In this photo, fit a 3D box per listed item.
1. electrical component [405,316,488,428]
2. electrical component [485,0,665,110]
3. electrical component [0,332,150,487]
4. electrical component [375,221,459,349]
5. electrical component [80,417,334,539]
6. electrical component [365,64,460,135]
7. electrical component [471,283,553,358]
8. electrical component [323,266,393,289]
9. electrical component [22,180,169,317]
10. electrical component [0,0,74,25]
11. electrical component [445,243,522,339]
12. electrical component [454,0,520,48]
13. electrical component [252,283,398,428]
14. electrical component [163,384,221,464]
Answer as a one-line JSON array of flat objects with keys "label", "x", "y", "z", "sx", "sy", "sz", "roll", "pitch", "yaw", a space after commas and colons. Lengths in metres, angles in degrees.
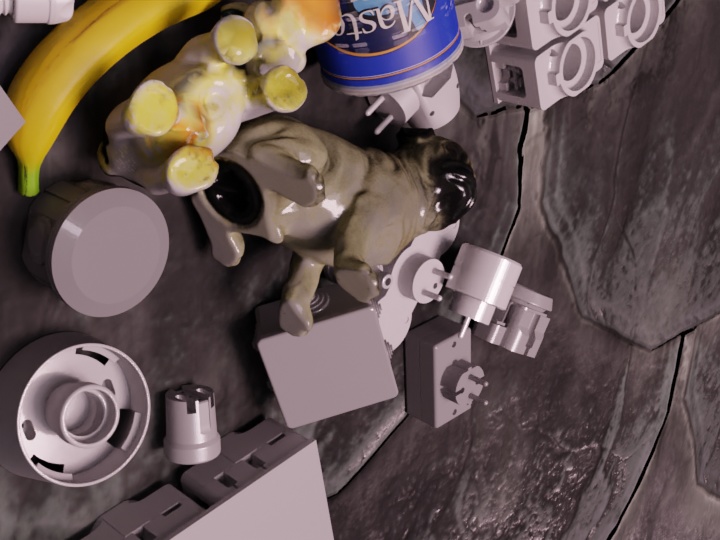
[{"label": "electrical component", "x": 0.082, "y": 0.095, "z": 0.936, "sx": 0.047, "sy": 0.076, "sz": 0.083, "roll": -24, "pitch": 122, "yaw": -38}, {"label": "electrical component", "x": 0.190, "y": -0.227, "z": 0.923, "sx": 0.186, "sy": 0.060, "sz": 0.105, "roll": -37, "pitch": 130, "yaw": -29}, {"label": "electrical component", "x": -0.186, "y": 0.089, "z": 0.685, "sx": 0.099, "sy": 0.064, "sz": 0.099, "roll": -4, "pitch": 96, "yaw": -40}, {"label": "electrical component", "x": 0.042, "y": 0.004, "z": 0.858, "sx": 0.052, "sy": 0.074, "sz": 0.138, "roll": 33, "pitch": 82, "yaw": -47}, {"label": "electrical component", "x": -0.113, "y": 0.201, "z": 0.791, "sx": 0.186, "sy": 0.060, "sz": 0.105, "roll": -30, "pitch": 126, "yaw": -34}, {"label": "electrical component", "x": 0.032, "y": -0.136, "z": 0.812, "sx": 0.079, "sy": 0.043, "sz": 0.077, "roll": -48, "pitch": 134, "yaw": -20}, {"label": "electrical component", "x": 0.143, "y": 0.042, "z": 0.991, "sx": 0.078, "sy": 0.058, "sz": 0.057, "roll": 18, "pitch": 96, "yaw": -48}, {"label": "electrical component", "x": 0.000, "y": 0.000, "z": 0.822, "sx": 0.035, "sy": 0.061, "sz": 0.035, "roll": -20, "pitch": 121, "yaw": -39}, {"label": "electrical component", "x": -0.162, "y": -0.016, "z": 0.657, "sx": 0.080, "sy": 0.051, "sz": 0.080, "roll": -20, "pitch": 120, "yaw": -39}, {"label": "electrical component", "x": -0.189, "y": -0.152, "z": 0.586, "sx": 0.061, "sy": 0.035, "sz": 0.035, "roll": -6, "pitch": 112, "yaw": -24}, {"label": "electrical component", "x": 0.097, "y": 0.023, "z": 0.902, "sx": 0.138, "sy": 0.052, "sz": 0.073, "roll": 20, "pitch": 91, "yaw": -83}, {"label": "electrical component", "x": 0.086, "y": -0.203, "z": 0.821, "sx": 0.057, "sy": 0.078, "sz": 0.058, "roll": 16, "pitch": 65, "yaw": -69}, {"label": "electrical component", "x": -0.026, "y": 0.060, "z": 0.804, "sx": 0.100, "sy": 0.048, "sz": 0.099, "roll": -17, "pitch": 124, "yaw": -1}, {"label": "electrical component", "x": -0.120, "y": 0.109, "z": 0.762, "sx": 0.040, "sy": 0.040, "sz": 0.046, "roll": -14, "pitch": 110, "yaw": -42}]
